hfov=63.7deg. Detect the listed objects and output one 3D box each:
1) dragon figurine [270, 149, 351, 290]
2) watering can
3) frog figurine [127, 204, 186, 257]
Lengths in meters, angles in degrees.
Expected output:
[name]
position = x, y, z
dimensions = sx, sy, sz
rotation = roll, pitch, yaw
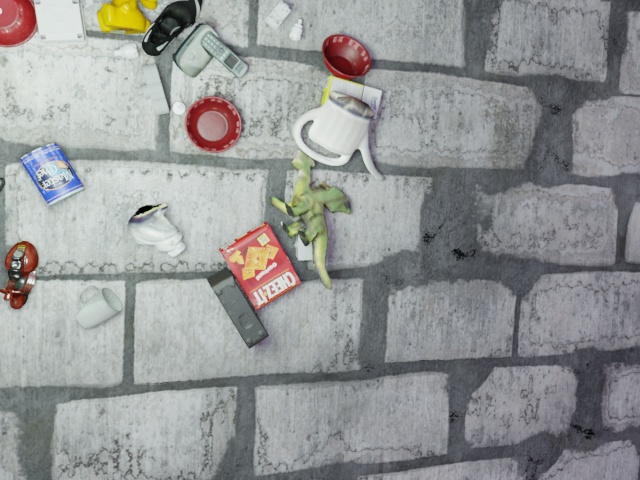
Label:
[dragon figurine]
position = 0.005, -0.078, 1.558
dimensions = 0.246, 0.121, 0.409
rotation = -30, 93, -31
[watering can]
position = 0.092, -0.318, 1.573
dimensions = 0.346, 0.106, 0.221
rotation = 20, 116, -23
[frog figurine]
position = -0.458, -0.014, 1.445
dimensions = 0.137, 0.125, 0.157
rotation = -12, 110, 18
